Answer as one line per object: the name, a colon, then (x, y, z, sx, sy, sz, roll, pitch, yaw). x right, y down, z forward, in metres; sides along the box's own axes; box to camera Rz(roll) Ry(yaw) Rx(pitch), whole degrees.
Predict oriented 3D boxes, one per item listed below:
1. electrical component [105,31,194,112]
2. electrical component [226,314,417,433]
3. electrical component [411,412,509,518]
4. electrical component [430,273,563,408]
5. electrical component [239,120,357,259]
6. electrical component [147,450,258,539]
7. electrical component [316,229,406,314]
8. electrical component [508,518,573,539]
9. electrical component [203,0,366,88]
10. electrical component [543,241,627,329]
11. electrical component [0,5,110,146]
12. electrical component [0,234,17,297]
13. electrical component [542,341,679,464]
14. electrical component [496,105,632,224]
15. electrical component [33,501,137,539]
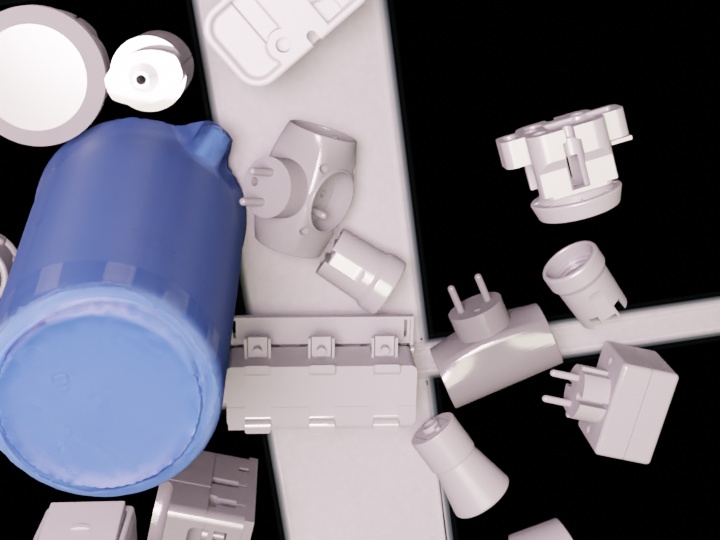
electrical component: (-0.122, -0.115, 0.626, 0.043, 0.081, 0.043, -1, 106, -3)
electrical component: (-0.025, 0.071, 0.695, 0.121, 0.063, 0.078, 0, 106, -4)
electrical component: (0.065, 0.130, 0.731, 0.044, 0.044, 0.065, -35, 101, 6)
electrical component: (0.082, 0.041, 0.704, 0.077, 0.043, 0.079, -24, 106, 3)
electrical component: (-0.044, -0.049, 0.655, 0.044, 0.079, 0.077, 27, 106, 31)
electrical component: (-0.115, 0.205, 0.715, 0.062, 0.089, 0.150, 12, 105, -7)
electrical component: (0.000, 0.000, 0.690, 0.046, 0.040, 0.040, 32, 102, -6)
electrical component: (0.132, 0.222, 0.732, 0.064, 0.099, 0.099, -26, 106, -3)
electrical component: (-0.043, -0.156, 0.630, 0.095, 0.059, 0.053, -40, 105, 8)
electrical component: (0.148, 0.010, 0.703, 0.040, 0.040, 0.046, -36, 111, 7)
electrical component: (-0.188, -0.116, 0.637, 0.080, 0.051, 0.080, -1, 106, -3)
electrical component: (-0.238, 0.004, 0.662, 0.048, 0.062, 0.048, -1, 106, -4)
electrical component: (0.161, 0.085, 0.720, 0.077, 0.047, 0.065, 12, 105, -7)
electrical component: (0.131, -0.064, 0.670, 0.078, 0.058, 0.057, -17, 104, 1)
electrical component: (-0.183, 0.196, 0.704, 0.062, 0.096, 0.061, -1, 105, -3)
